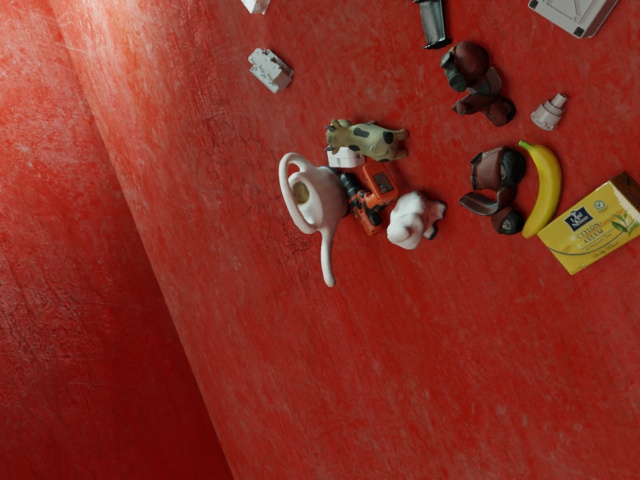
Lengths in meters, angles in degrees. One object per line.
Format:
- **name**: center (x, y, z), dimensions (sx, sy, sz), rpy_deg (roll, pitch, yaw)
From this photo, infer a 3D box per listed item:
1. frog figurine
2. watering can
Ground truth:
- **frog figurine**: center (0.193, -0.038, 1.150), dimensions (0.124, 0.161, 0.135), rpy_deg (59, 143, 14)
- **watering can**: center (0.004, -0.067, 1.330), dimensions (0.103, 0.227, 0.347), rpy_deg (-22, 91, 36)
